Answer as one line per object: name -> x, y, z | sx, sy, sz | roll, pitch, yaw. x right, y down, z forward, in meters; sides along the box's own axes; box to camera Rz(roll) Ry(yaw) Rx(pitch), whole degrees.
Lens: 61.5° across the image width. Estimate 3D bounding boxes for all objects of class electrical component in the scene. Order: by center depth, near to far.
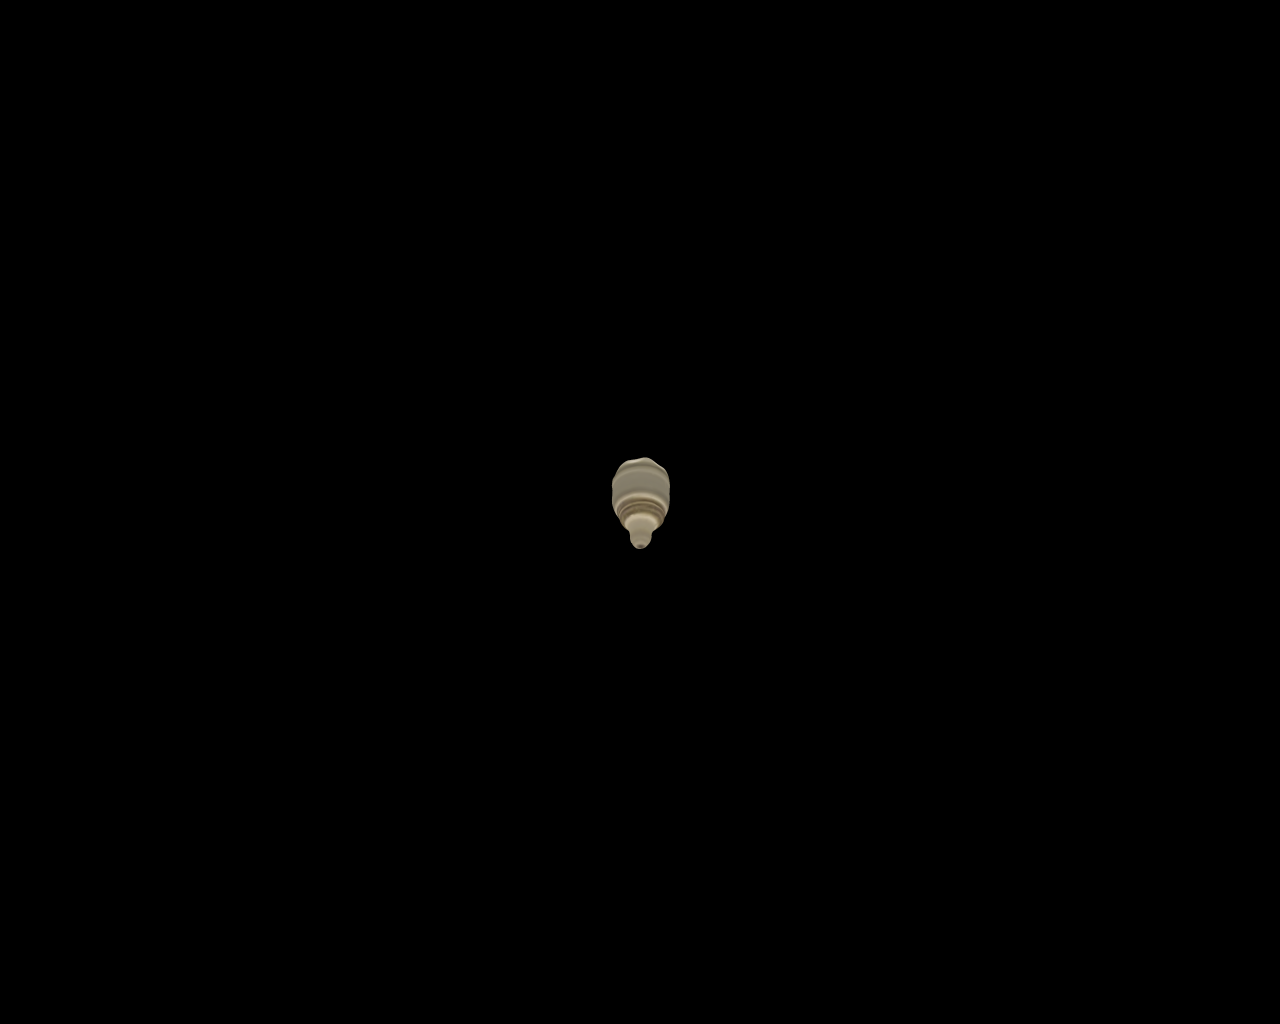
electrical component -> 0.001, -0.003, 0.650 | 0.035, 0.061, 0.035 | 0, -40, 0
